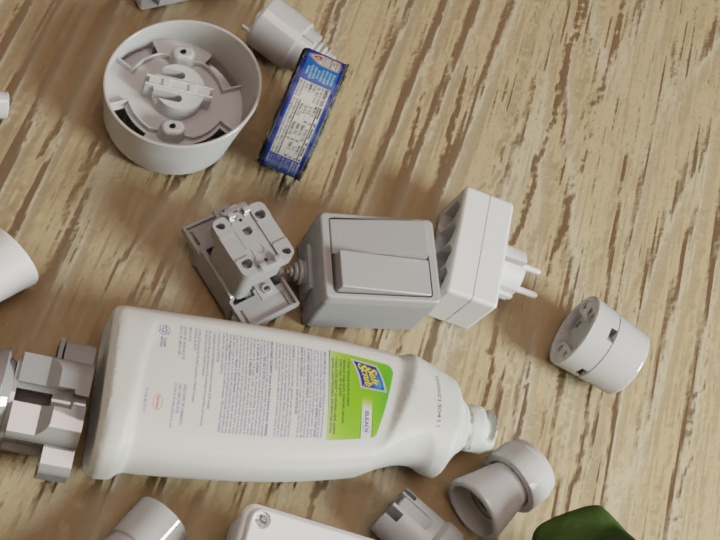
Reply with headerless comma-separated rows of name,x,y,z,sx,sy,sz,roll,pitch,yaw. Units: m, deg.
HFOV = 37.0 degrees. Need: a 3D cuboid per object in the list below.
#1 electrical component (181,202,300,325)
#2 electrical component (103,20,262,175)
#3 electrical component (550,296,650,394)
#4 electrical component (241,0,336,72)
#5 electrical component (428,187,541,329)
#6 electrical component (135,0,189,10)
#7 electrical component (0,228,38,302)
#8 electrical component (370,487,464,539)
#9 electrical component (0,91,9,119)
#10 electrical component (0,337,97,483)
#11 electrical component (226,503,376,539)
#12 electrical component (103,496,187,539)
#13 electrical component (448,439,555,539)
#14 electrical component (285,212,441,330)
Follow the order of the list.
electrical component,-0.074,-0.007,0.683,0.042,0.063,0.081,-28,76,-27
electrical component,-0.121,-0.114,0.713,0.099,0.064,0.099,8,65,-17
electrical component,0.168,0.054,0.752,0.047,0.055,0.055,33,60,-9
electrical component,-0.046,-0.161,0.775,0.078,0.040,0.040,37,60,-2
electrical component,0.092,-0.002,0.752,0.076,0.047,0.083,20,63,-13
electrical component,-0.107,-0.241,0.749,0.109,0.108,0.056,-20,78,-26
electrical component,-0.225,0.007,0.632,0.045,0.045,0.055,43,61,2
electrical component,0.034,0.162,0.663,0.046,0.040,0.040,42,60,7
electrical component,-0.253,-0.106,0.673,0.062,0.048,0.048,2,67,-27
electrical component,-0.187,0.076,0.609,0.057,0.058,0.078,14,63,-17
electrical component,-0.032,0.202,0.610,0.109,0.056,0.108,20,62,-11
electrical component,-0.129,0.160,0.603,0.044,0.044,0.065,42,55,1
electrical component,0.091,0.140,0.690,0.055,0.045,0.045,-30,80,-29
electrical component,0.000,0.000,0.709,0.096,0.061,0.061,3,66,-19
